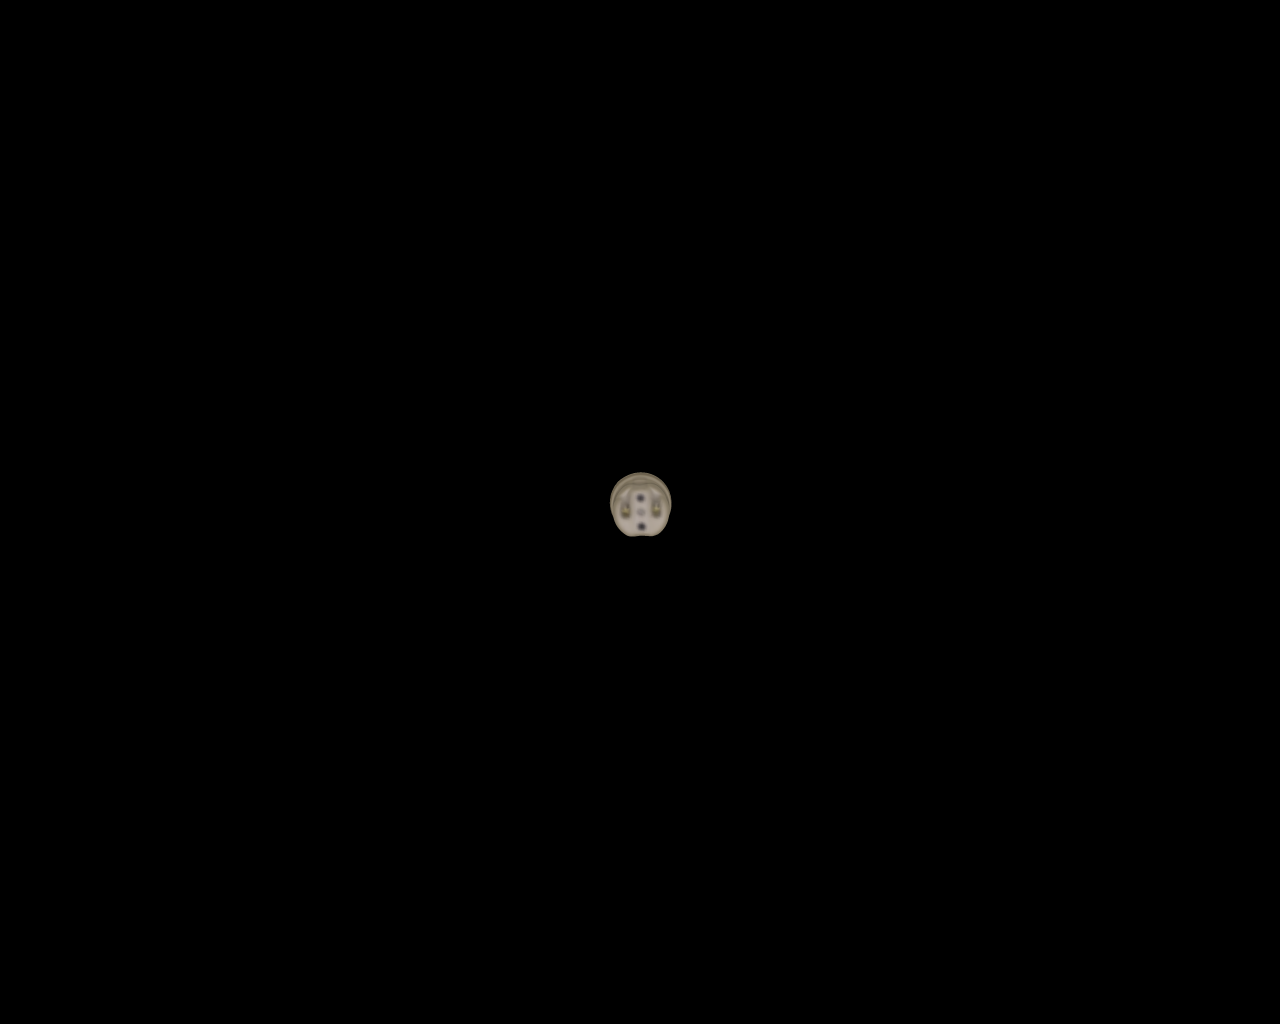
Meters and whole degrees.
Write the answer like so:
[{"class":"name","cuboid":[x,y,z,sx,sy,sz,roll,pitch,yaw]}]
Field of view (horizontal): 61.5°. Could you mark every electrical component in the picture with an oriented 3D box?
[{"class":"electrical component","cuboid":[0.001,-0.003,0.650,0.040,0.040,0.046,0,9,0]}]
